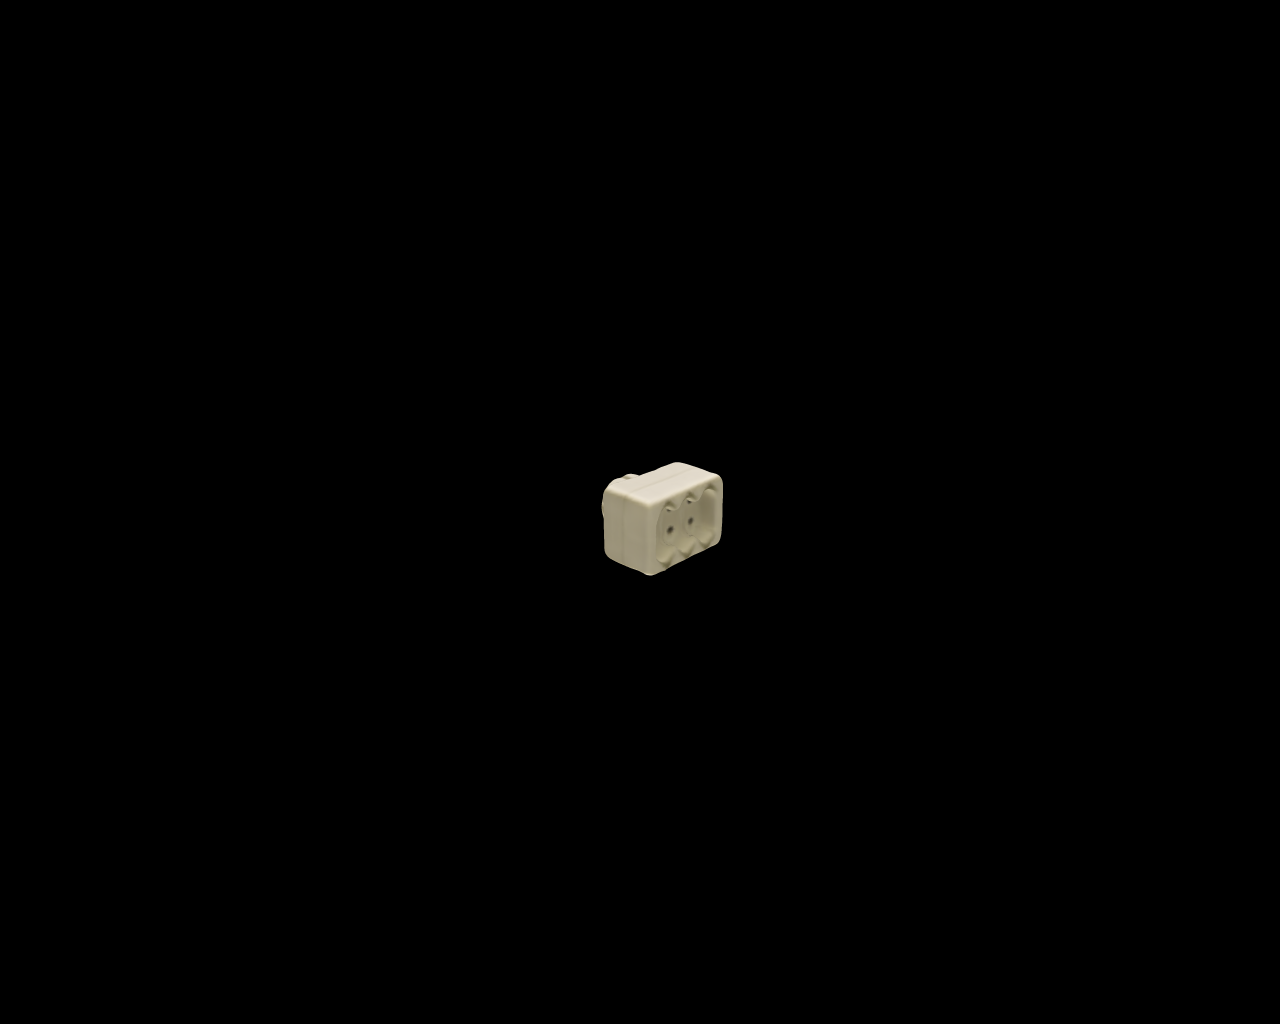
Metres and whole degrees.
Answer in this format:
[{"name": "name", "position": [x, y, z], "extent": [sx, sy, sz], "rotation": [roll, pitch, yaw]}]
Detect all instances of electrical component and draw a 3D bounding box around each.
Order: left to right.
[{"name": "electrical component", "position": [0.001, -0.003, 0.650], "extent": [0.077, 0.047, 0.066], "rotation": [22, 32, 40]}]
